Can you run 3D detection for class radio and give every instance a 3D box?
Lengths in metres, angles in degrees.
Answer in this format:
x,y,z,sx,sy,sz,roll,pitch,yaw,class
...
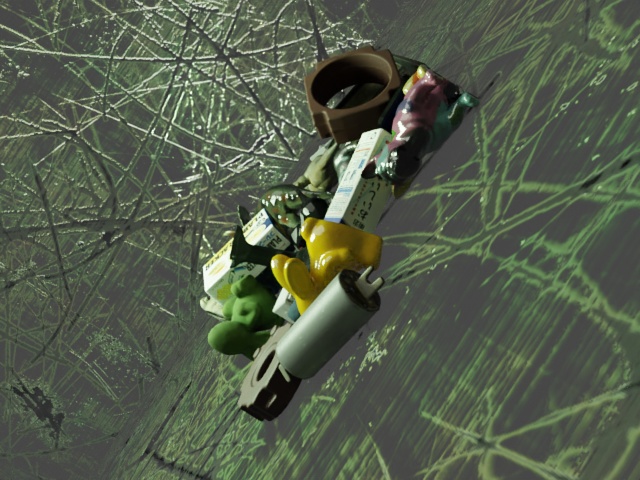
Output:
x,y,z,sx,sy,sz,roll,pitch,yaw,class
0.144,-0.320,1.233,0.229,0.131,0.073,-51,-35,-17,radio

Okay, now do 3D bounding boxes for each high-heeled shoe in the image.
x,y,z,sx,sy,sz,roll,pitch,yaw,class
-0.002,-0.003,1.140,0.086,0.248,0.145,-28,49,-12,high-heeled shoe

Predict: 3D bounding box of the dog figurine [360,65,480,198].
x,y,z,sx,sy,sz,roll,pitch,yaw,class
0.162,-0.186,0.943,0.219,0.108,0.192,-55,12,20,dog figurine

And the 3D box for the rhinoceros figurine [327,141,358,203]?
x,y,z,sx,sy,sz,roll,pitch,yaw,class
0.064,-0.113,1.112,0.112,0.073,0.190,-20,58,28,rhinoceros figurine

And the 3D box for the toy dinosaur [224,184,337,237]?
x,y,z,sx,sy,sz,roll,pitch,yaw,class
-0.107,-0.074,1.428,0.404,0.192,0.131,-45,14,38,toy dinosaur

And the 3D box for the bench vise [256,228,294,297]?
x,y,z,sx,sy,sz,roll,pitch,yaw,class
-0.116,0.084,1.309,0.240,0.129,0.224,-61,9,15,bench vise

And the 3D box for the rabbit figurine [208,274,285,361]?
x,y,z,sx,sy,sz,roll,pitch,yaw,class
-0.158,0.185,1.116,0.121,0.159,0.170,-50,-2,39,rabbit figurine

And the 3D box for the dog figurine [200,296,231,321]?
x,y,z,sx,sy,sz,roll,pitch,yaw,class
-0.211,0.134,1.457,0.121,0.172,0.190,-13,51,58,dog figurine

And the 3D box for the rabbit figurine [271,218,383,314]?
x,y,z,sx,sy,sz,roll,pitch,yaw,class
0.008,0.058,0.860,0.122,0.162,0.173,7,81,64,rabbit figurine

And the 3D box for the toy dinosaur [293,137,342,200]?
x,y,z,sx,sy,sz,roll,pitch,yaw,class
0.009,-0.185,1.491,0.198,0.105,0.471,-57,3,-8,toy dinosaur

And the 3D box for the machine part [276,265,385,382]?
x,y,z,sx,sy,sz,roll,pitch,yaw,class
0.010,0.125,0.787,0.243,0.079,0.079,-50,13,29,machine part

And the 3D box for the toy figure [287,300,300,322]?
x,y,z,sx,sy,sz,roll,pitch,yaw,class
0.001,0.087,0.974,0.154,0.064,0.057,-53,-26,-5,toy figure

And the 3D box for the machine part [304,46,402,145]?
x,y,z,sx,sy,sz,roll,pitch,yaw,class
0.075,-0.309,1.151,0.202,0.087,0.201,-17,52,9,machine part

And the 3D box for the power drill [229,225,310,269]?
x,y,z,sx,sy,sz,roll,pitch,yaw,class
-0.079,0.028,1.103,0.232,0.207,0.086,123,153,-69,power drill

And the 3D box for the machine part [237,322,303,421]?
x,y,z,sx,sy,sz,roll,pitch,yaw,class
-0.078,0.225,0.929,0.179,0.056,0.179,-53,14,18,machine part

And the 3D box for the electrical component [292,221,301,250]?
x,y,z,sx,sy,sz,roll,pitch,yaw,class
-0.022,-0.021,1.280,0.047,0.075,0.119,-48,1,42,electrical component

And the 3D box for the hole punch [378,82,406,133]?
x,y,z,sx,sy,sz,roll,pitch,yaw,class
0.183,-0.230,1.061,0.142,0.092,0.115,-61,-21,-8,hole punch
